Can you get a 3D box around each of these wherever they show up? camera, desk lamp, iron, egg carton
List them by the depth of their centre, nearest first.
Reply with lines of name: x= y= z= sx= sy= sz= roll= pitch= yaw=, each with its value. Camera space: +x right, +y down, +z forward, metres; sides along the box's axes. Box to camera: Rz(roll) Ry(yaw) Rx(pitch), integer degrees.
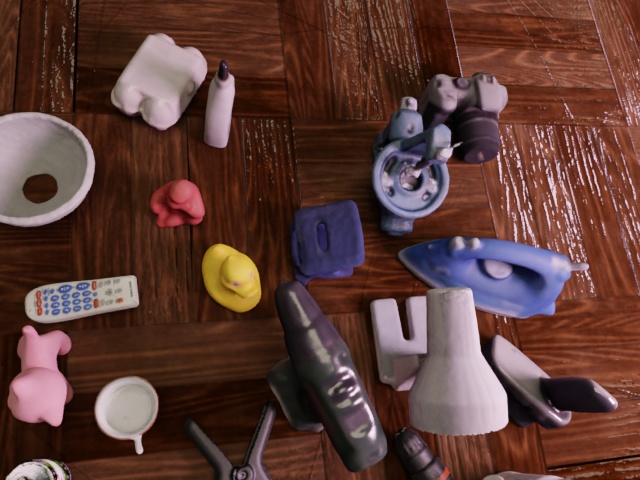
desk lamp: x=0.149 y=0.153 z=0.755 sx=0.118 sy=0.213 sz=0.203 roll=-3 pitch=71 yaw=-14
iron: x=0.259 y=0.034 z=0.864 sx=0.258 sy=0.141 sz=0.119 roll=13 pitch=68 yaw=-9
egg carton: x=-0.244 y=-0.244 z=0.882 sx=0.107 sy=0.069 sz=0.150 roll=24 pitch=67 yaw=-4
camera: x=0.253 y=-0.208 z=0.972 sx=0.143 sy=0.100 sz=0.137 roll=3 pitch=70 yaw=-12

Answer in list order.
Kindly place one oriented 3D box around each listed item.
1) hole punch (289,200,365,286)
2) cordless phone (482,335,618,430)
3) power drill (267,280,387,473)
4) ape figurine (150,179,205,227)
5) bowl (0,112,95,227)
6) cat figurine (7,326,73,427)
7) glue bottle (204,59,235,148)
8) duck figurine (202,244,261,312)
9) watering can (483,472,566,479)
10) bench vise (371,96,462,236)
hole punch: x=0.008 y=0.003 z=0.842 sx=0.101 sy=0.091 sz=0.108 roll=-3 pitch=71 yaw=-14
cordless phone: x=0.312 y=0.191 z=0.796 sx=0.147 sy=0.185 sz=0.094 roll=39 pitch=67 yaw=2
power drill: x=-0.006 y=0.174 z=0.713 sx=0.076 sy=0.208 sz=0.229 roll=-27 pitch=79 yaw=-20
ape figurine: x=-0.199 y=-0.057 z=0.813 sx=0.078 sy=0.092 sz=0.076 roll=32 pitch=67 yaw=-1
bowl: x=-0.394 y=-0.086 z=0.786 sx=0.167 sy=0.074 sz=0.167 roll=4 pitch=70 yaw=-12
cat figurine: x=-0.339 y=0.164 z=0.686 sx=0.067 sy=0.117 sz=0.128 roll=-10 pitch=73 yaw=-16
glue bottle: x=-0.144 y=-0.207 z=0.836 sx=0.037 sy=0.173 sz=0.078 roll=9 pitch=69 yaw=-10
duck figurine: x=-0.121 y=0.046 z=0.798 sx=0.078 sy=0.086 sz=0.104 roll=-32 pitch=81 yaw=-21
watering can: x=0.283 y=0.352 z=0.727 sx=0.173 sy=0.194 sz=0.101 roll=5 pitch=70 yaw=-12
bench vise: x=0.130 y=-0.132 z=0.850 sx=0.122 sy=0.219 sz=0.207 roll=-11 pitch=73 yaw=-17
